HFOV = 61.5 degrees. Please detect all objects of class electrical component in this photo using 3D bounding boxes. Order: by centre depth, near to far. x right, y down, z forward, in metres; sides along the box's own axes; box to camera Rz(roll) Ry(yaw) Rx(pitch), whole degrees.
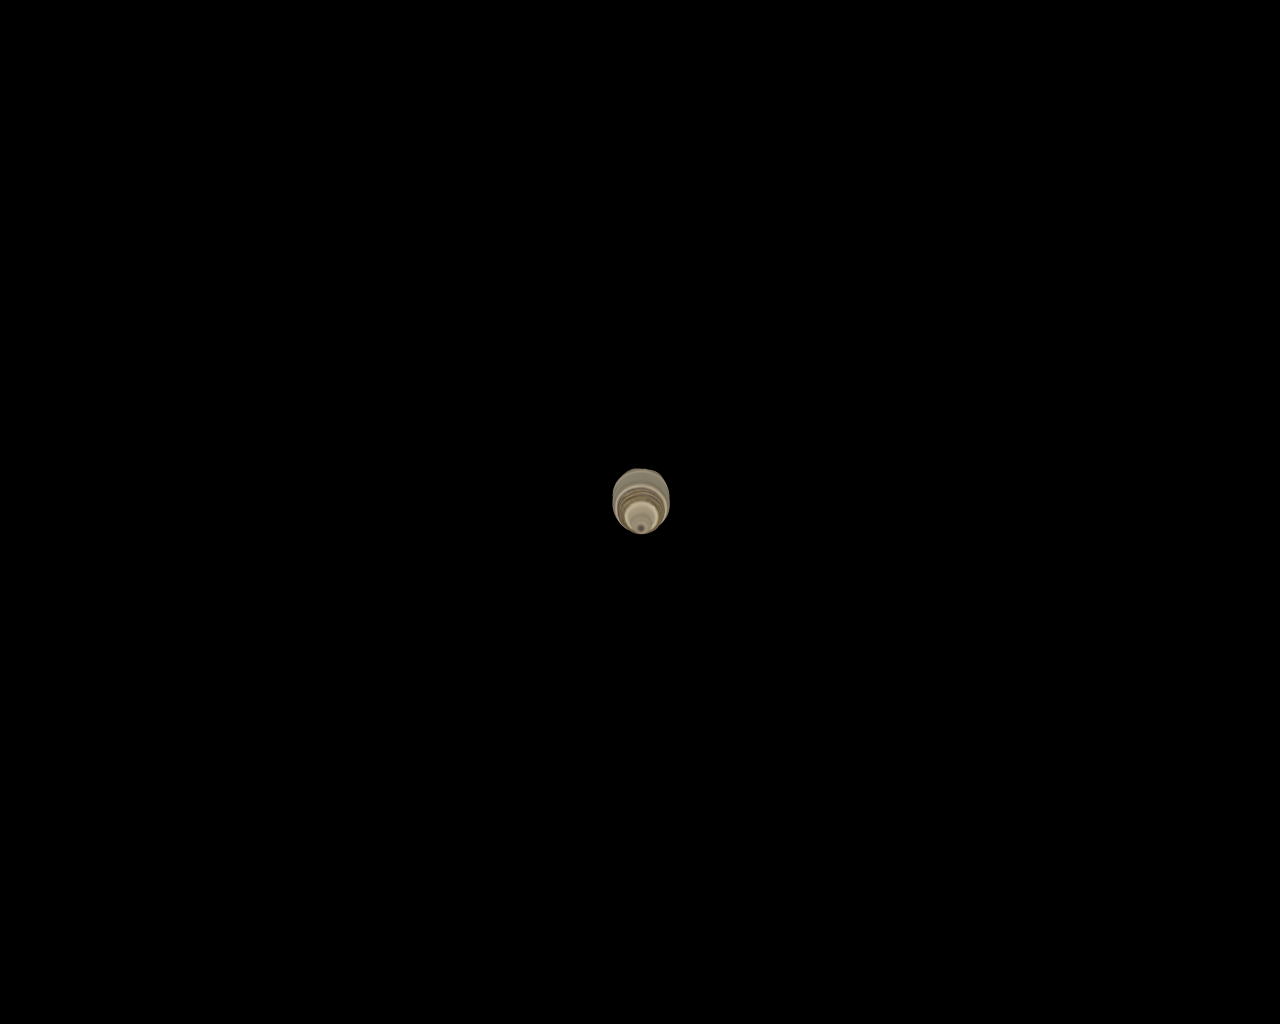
[{"bbox_3d":[0.001,-0.003,0.650,0.035,0.035,0.061,0,24,0],"label":"electrical component"}]
